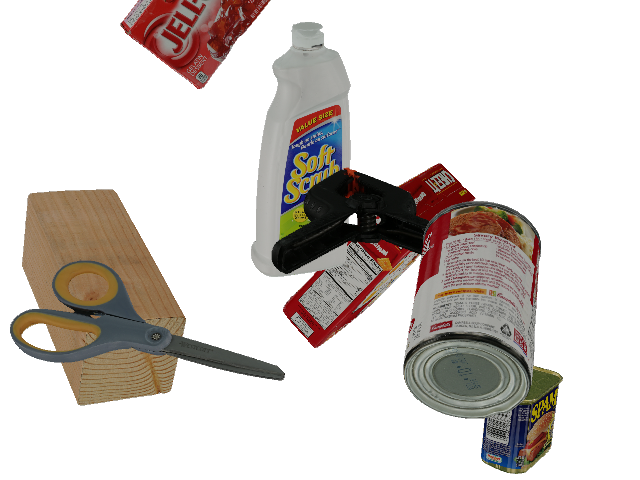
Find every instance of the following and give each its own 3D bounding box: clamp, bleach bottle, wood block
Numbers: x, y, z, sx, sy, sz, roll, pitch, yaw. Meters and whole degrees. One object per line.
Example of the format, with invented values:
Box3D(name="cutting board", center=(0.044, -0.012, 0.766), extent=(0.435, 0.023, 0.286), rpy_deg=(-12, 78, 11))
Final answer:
Box3D(name="clamp", center=(0.047, -0.016, 0.866), extent=(0.164, 0.036, 0.210), rpy_deg=(4, 20, -1))
Box3D(name="bleach bottle", center=(-0.021, -0.091, 1.066), extent=(0.102, 0.251, 0.068), rpy_deg=(-9, 28, -16))
Box3D(name="wood block", center=(-0.207, 0.046, 0.995), extent=(0.090, 0.091, 0.206), rpy_deg=(-4, 37, -29))

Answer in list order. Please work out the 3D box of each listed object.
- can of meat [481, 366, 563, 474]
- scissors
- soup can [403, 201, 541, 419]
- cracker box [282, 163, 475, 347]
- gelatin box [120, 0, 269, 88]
Box3D(name="can of meat", center=(0.210, 0.187, 1.122), extent=(0.058, 0.084, 0.101), rpy_deg=(13, 17, 32))
Box3D(name="scissors", center=(-0.120, 0.056, 0.765), extent=(0.202, 0.096, 0.016), rpy_deg=(1, -40, 6))
Box3D(name="soup can", center=(0.084, 0.037, 0.582), extent=(0.068, 0.068, 0.102), rpy_deg=(0, 44, 15))
Box3D(name="cracker box", center=(0.068, 0.016, 1.277), extent=(0.214, 0.072, 0.163), rpy_deg=(-49, -9, 34))
Box3D(name="gelatin box", center=(-0.093, -0.170, 0.797), extent=(0.073, 0.089, 0.030), rpy_deg=(36, 6, -32))
